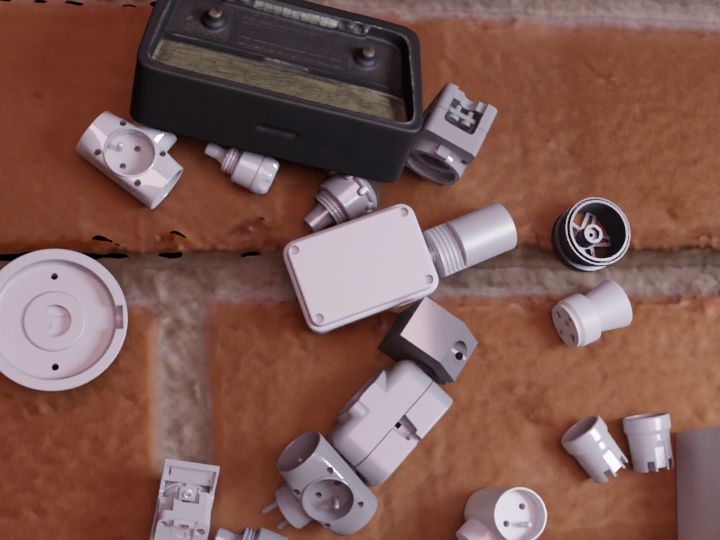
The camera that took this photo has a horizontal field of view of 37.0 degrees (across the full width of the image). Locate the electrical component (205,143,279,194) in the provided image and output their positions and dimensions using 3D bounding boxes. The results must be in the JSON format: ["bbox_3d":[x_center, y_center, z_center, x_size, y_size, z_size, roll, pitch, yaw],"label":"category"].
[{"bbox_3d":[-0.101,-0.090,0.906,0.061,0.035,0.035,26,74,-4],"label":"electrical component"}]

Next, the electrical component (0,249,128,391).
[{"bbox_3d":[-0.235,0.043,0.832,0.108,0.060,0.108,3,78,-12],"label":"electrical component"}]

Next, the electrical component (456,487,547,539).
[{"bbox_3d":[0.104,0.210,0.865,0.079,0.077,0.044,-43,90,-17],"label":"electrical component"}]

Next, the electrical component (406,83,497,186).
[{"bbox_3d":[0.072,-0.111,0.920,0.050,0.089,0.055,28,73,-6],"label":"electrical component"}]

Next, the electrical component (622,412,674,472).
[{"bbox_3d":[0.251,0.149,0.932,0.040,0.040,0.046,-7,86,-14],"label":"electrical component"}]

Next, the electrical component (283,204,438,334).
[{"bbox_3d":[0.000,0.000,0.887,0.113,0.057,0.078,-19,83,-5],"label":"electrical component"}]

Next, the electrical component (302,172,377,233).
[{"bbox_3d":[-0.020,-0.056,0.912,0.062,0.048,0.048,-40,89,-11],"label":"electrical component"}]

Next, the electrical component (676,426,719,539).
[{"bbox_3d":[0.317,0.210,0.906,0.062,0.089,0.150,5,77,-12],"label":"electrical component"}]

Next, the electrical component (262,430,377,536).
[{"bbox_3d":[-0.040,0.178,0.852,0.079,0.044,0.077,-34,111,11],"label":"electrical component"}]

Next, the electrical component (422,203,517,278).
[{"bbox_3d":[0.090,-0.024,0.930,0.081,0.043,0.043,-22,84,-16],"label":"electrical component"}]

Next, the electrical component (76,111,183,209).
[{"bbox_3d":[-0.178,-0.104,0.886,0.077,0.044,0.079,38,73,-3],"label":"electrical component"}]

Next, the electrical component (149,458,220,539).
[{"bbox_3d":[-0.134,0.187,0.816,0.042,0.063,0.081,9,118,-11],"label":"electrical component"}]

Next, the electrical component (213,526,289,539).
[{"bbox_3d":[-0.085,0.220,0.837,0.062,0.043,0.043,24,74,-5],"label":"electrical component"}]

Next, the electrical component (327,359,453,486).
[{"bbox_3d":[0.021,0.121,0.877,0.059,0.054,0.095,44,73,-1],"label":"electrical component"}]

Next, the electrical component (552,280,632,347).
[{"bbox_3d":[0.203,0.039,0.941,0.055,0.045,0.045,-23,84,-16],"label":"electrical component"}]

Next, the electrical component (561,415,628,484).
[{"bbox_3d":[0.201,0.154,0.919,0.040,0.040,0.046,-38,94,-17],"label":"electrical component"}]
